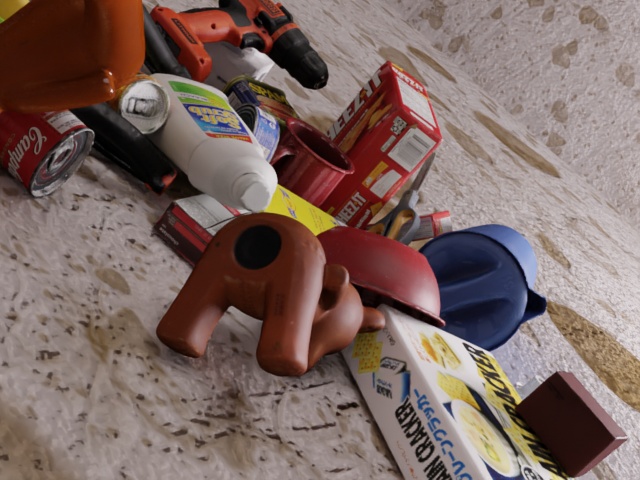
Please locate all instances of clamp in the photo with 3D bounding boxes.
[{"bbox_3d":[-0.204,-0.113,0.912,0.210,0.036,0.165,40,-12,-20],"label":"clamp"},{"bbox_3d":[-0.160,-0.178,1.145,0.171,0.039,0.120,52,-4,10],"label":"clamp"}]

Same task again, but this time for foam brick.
[{"bbox_3d":[0.218,0.159,0.924,0.078,0.053,0.051,53,17,26],"label":"foam brick"}]

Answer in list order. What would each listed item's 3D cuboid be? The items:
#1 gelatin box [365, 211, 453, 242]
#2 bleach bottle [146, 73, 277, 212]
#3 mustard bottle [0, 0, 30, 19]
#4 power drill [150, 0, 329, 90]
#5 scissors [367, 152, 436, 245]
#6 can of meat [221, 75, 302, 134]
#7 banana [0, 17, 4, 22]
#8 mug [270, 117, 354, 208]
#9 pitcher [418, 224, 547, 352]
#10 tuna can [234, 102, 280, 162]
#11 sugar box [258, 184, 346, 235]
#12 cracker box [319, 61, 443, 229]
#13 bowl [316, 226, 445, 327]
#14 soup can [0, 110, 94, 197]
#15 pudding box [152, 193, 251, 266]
[{"bbox_3d":[0.104,-0.012,1.264,0.073,0.089,0.030,-12,92,-67],"label":"gelatin box"},{"bbox_3d":[-0.097,-0.085,0.999,0.102,0.068,0.251,14,17,-31],"label":"bleach bottle"},{"bbox_3d":[-0.275,-0.219,1.066,0.191,0.058,0.096,30,19,-24],"label":"mustard bottle"},{"bbox_3d":[-0.100,-0.230,1.262,0.187,0.057,0.184,-24,63,-43],"label":"power drill"},{"bbox_3d":[0.086,-0.035,1.228,0.016,0.096,0.201,52,26,-19],"label":"scissors"},{"bbox_3d":[-0.066,-0.144,1.291,0.101,0.057,0.084,14,33,-50],"label":"can of meat"},{"bbox_3d":[-0.233,-0.161,0.967,0.198,0.037,0.069,22,-10,39],"label":"banana"},{"bbox_3d":[-0.029,-0.074,1.156,0.093,0.082,0.117,47,20,22],"label":"mug"},{"bbox_3d":[0.174,0.042,1.225,0.149,0.145,0.242,54,17,5],"label":"pitcher"},{"bbox_3d":[-0.080,-0.098,1.111,0.033,0.086,0.086,29,21,-31],"label":"tuna can"},{"bbox_3d":[-0.007,0.001,1.082,0.176,0.048,0.093,28,22,-28],"label":"sugar box"},{"bbox_3d":[0.060,-0.113,1.285,0.072,0.164,0.213,36,19,-15],"label":"cracker box"},{"bbox_3d":[0.047,0.028,0.986,0.162,0.055,0.162,19,-8,3],"label":"bowl"},{"bbox_3d":[-0.236,-0.092,0.830,0.102,0.069,0.068,41,19,6],"label":"soup can"},{"bbox_3d":[-0.085,-0.001,0.952,0.090,0.039,0.113,42,20,9],"label":"pudding box"}]
